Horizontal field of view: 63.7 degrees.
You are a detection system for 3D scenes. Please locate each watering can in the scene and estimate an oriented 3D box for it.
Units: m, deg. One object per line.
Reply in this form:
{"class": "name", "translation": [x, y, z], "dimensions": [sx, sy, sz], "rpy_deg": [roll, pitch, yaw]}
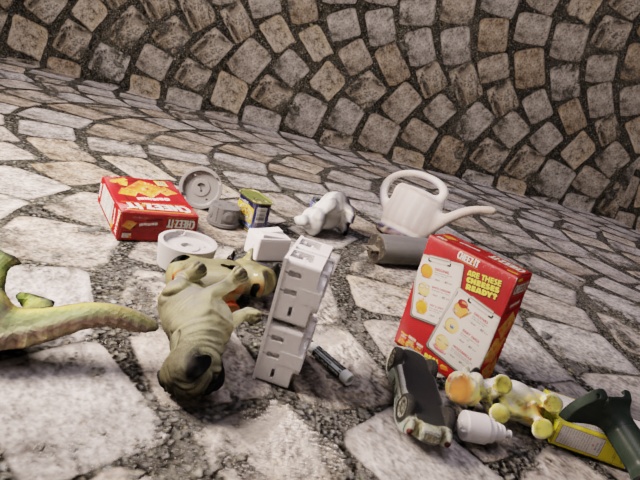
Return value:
{"class": "watering can", "translation": [0.299, -0.070, 1.456], "dimensions": [0.351, 0.224, 0.103], "rpy_deg": [29, 4, 35]}

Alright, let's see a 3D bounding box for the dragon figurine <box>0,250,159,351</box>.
{"class": "dragon figurine", "translation": [-0.419, 0.115, 0.576], "dimensions": [0.410, 0.119, 0.248], "rpy_deg": [13, 35, -1]}

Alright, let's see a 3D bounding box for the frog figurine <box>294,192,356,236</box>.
{"class": "frog figurine", "translation": [0.004, -0.070, 1.382], "dimensions": [0.159, 0.124, 0.136], "rpy_deg": [0, -11, -18]}
